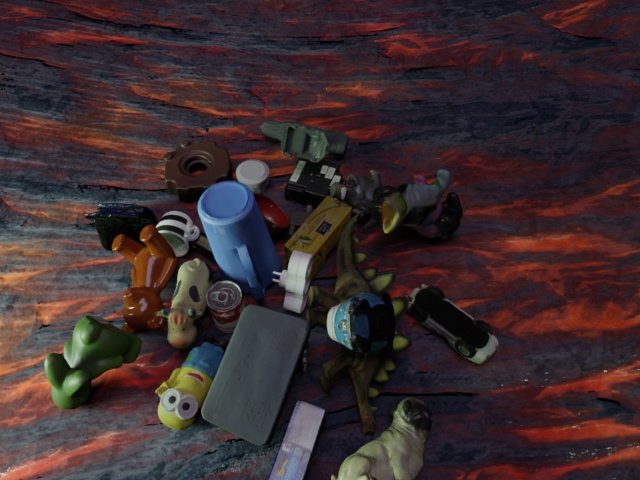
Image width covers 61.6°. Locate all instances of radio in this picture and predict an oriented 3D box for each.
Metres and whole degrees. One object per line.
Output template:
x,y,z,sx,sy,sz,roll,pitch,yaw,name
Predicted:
-0.113,0.239,0.973,0.131,0.073,0.229,19,70,5,radio

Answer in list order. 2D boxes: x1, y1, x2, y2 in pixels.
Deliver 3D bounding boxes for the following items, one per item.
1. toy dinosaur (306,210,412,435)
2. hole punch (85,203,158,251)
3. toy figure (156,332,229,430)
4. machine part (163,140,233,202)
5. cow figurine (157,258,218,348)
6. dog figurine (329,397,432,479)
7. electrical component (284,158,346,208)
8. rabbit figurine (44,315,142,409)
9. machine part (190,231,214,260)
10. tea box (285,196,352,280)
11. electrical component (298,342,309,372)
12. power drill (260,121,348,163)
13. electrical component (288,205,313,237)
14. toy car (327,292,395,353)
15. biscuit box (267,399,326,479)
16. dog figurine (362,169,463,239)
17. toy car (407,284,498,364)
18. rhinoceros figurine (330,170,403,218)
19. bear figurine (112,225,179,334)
0.073,0.143,1.080,0.199,0.105,0.471,-4,64,-12,toy dinosaur
-0.430,-0.042,1.198,0.142,0.115,0.092,6,47,3,hole punch
-0.231,0.265,1.001,0.082,0.089,0.180,9,46,19,toy figure
-0.300,-0.173,1.323,0.179,0.056,0.179,1,56,-1,machine part
-0.259,0.124,1.070,0.086,0.127,0.195,1,52,4,cow figurine
0.108,0.362,0.936,0.172,0.121,0.191,10,41,2,dog figurine
-0.007,-0.136,1.299,0.134,0.058,0.115,18,58,11,electrical component
-0.428,0.237,0.986,0.121,0.159,0.170,27,81,1,rabbit figurine
-0.228,-0.018,1.226,0.084,0.039,0.139,20,59,23,machine part
-0.002,-0.004,1.181,0.068,0.098,0.169,28,60,18,tea box
-0.067,0.233,1.045,0.102,0.045,0.078,-8,57,-6,electrical component
-0.047,-0.246,1.320,0.232,0.086,0.207,12,11,-1,power drill
-0.044,-0.044,1.255,0.063,0.021,0.094,5,55,4,electrical component
0.066,0.149,0.953,0.103,0.161,0.109,-6,85,33,toy car
-0.046,0.385,0.927,0.059,0.062,0.203,16,57,9,biscuit box
0.195,-0.051,1.163,0.219,0.191,0.109,-36,22,-29,dog figurine
0.264,0.167,1.090,0.202,0.056,0.073,37,68,24,toy car
0.116,-0.099,1.247,0.190,0.073,0.112,17,79,-14,rhinoceros figurine
-0.368,0.088,1.100,0.120,0.131,0.196,-14,46,25,bear figurine
